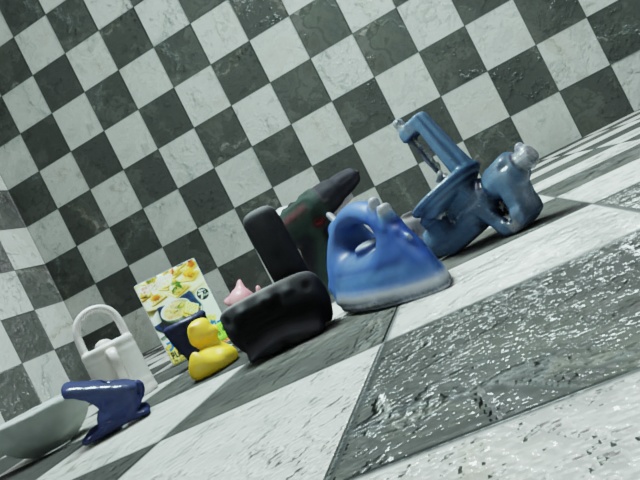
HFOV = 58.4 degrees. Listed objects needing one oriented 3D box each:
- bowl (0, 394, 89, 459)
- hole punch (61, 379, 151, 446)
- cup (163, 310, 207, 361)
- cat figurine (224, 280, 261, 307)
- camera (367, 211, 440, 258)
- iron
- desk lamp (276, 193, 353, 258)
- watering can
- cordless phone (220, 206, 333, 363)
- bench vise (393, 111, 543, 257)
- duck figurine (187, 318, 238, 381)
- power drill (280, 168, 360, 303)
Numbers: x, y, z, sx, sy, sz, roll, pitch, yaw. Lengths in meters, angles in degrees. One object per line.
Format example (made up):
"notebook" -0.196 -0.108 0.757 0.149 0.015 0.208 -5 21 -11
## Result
"bowl" -0.451 0.309 0.942 0.167 0.075 0.167 -27 0 0
"hole punch" -0.299 0.222 0.806 0.101 0.091 0.108 -27 0 -21
"cup" -0.256 0.202 1.168 0.091 0.095 0.118 -27 0 0
"cat figurine" -0.177 0.152 1.420 0.127 0.118 0.067 -27 0 44
"camera" 0.130 0.003 0.957 0.143 0.101 0.137 -27 0 -5
"iron" 0.073 0.006 0.736 0.119 0.141 0.258 -27 0 -19
"desk lamp" 0.024 -0.005 1.174 0.203 0.213 0.118 -27 0 -5
"watering can" -0.399 0.217 1.084 0.172 0.194 0.101 -27 0 43
"cordless phone" -0.078 0.058 0.781 0.147 0.185 0.094 -27 0 1
"bench vise" 0.204 -0.102 0.815 0.207 0.220 0.122 -27 0 30
"duck figurine" -0.181 0.167 0.904 0.077 0.086 0.105 -27 0 15
"power drill" 0.010 0.004 1.061 0.229 0.208 0.075 -27 0 -3
